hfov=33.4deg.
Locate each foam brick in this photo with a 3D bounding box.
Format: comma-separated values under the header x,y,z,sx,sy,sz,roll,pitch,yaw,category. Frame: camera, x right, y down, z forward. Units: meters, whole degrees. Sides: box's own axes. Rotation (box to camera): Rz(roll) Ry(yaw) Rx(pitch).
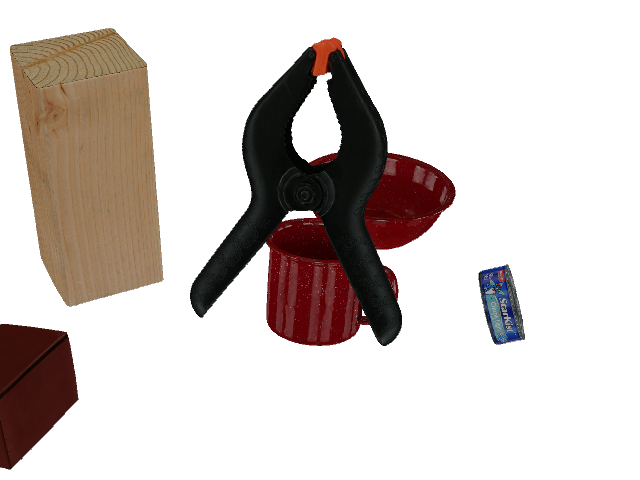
x,y,z,sx,sy,sz,roll,pitch,yaw,category
-0.196,0.095,0.666,0.053,0.051,0.078,7,29,21,foam brick

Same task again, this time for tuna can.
x,y,z,sx,sy,sz,roll,pitch,yaw,category
0.201,0.072,1.184,0.034,0.086,0.086,-13,-3,13,tuna can

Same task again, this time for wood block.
x,y,z,sx,sy,sz,roll,pitch,yaw,category
-0.195,-0.060,0.900,0.090,0.206,0.090,-15,37,-23,wood block

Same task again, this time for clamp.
x,y,z,sx,sy,sz,roll,pitch,yaw,category
-0.016,-0.024,0.588,0.120,0.171,0.039,-1,12,1,clamp

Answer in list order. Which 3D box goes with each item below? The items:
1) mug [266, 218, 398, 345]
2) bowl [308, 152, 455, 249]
x,y,z,sx,sy,sz,roll,pitch,yaw,category
0.008,0.038,0.894,0.117,0.081,0.093,11,23,14,mug
0.055,-0.036,1.102,0.162,0.055,0.162,4,29,-2,bowl
